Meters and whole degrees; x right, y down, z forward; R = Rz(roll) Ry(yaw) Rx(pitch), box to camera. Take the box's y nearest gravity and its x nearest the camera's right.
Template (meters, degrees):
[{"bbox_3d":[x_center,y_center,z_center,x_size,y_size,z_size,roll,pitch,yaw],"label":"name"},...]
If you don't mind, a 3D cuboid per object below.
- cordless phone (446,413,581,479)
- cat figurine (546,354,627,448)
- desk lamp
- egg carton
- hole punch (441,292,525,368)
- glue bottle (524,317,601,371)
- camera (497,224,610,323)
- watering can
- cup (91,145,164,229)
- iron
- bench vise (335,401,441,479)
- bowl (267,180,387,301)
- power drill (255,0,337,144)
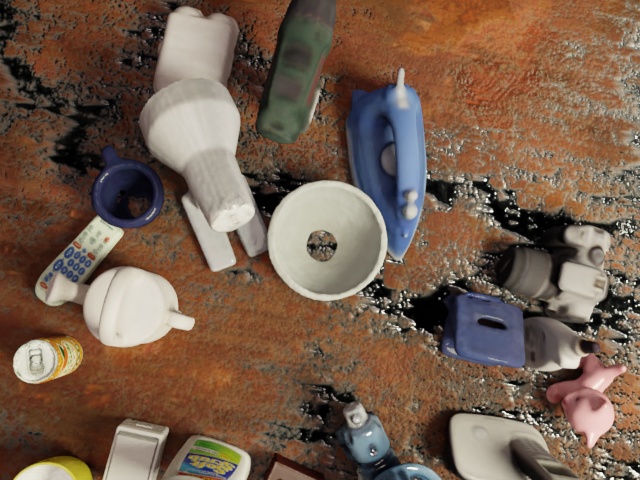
[{"bbox_3d":[0.254,0.293,0.752,0.147,0.185,0.094,8,82,-5],"label":"cordless phone"},{"bbox_3d":[0.386,0.224,0.811,0.067,0.117,0.128,41,80,0],"label":"cat figurine"},{"bbox_3d":[-0.135,-0.077,0.738,0.118,0.213,0.203,-24,86,-9],"label":"desk lamp"},{"bbox_3d":[-0.179,-0.262,0.829,0.107,0.069,0.150,10,82,-5],"label":"egg carton"},{"bbox_3d":[0.234,0.127,0.818,0.108,0.091,0.101,12,81,-5],"label":"hole punch"},{"bbox_3d":[0.330,0.145,0.786,0.037,0.173,0.078,3,82,-6],"label":"glue bottle"},{"bbox_3d":[0.341,0.038,0.837,0.137,0.100,0.143,15,81,-4],"label":"camera"},{"bbox_3d":[-0.248,0.084,0.714,0.173,0.194,0.101,-6,83,-7],"label":"watering can"},{"bbox_3d":[-0.260,-0.066,0.782,0.092,0.095,0.118,-27,86,-9],"label":"cup"},{"bbox_3d":[0.111,-0.105,0.808,0.118,0.141,0.258,-6,84,-7],"label":"iron"},{"bbox_3d":[0.081,0.314,0.711,0.207,0.219,0.121,45,80,1],"label":"bench vise"},{"bbox_3d":[0.007,0.003,0.815,0.167,0.074,0.167,1,83,-7],"label":"bowl"},{"bbox_3d":[-0.031,-0.229,0.772,0.075,0.208,0.230,16,81,-4],"label":"power drill"}]
